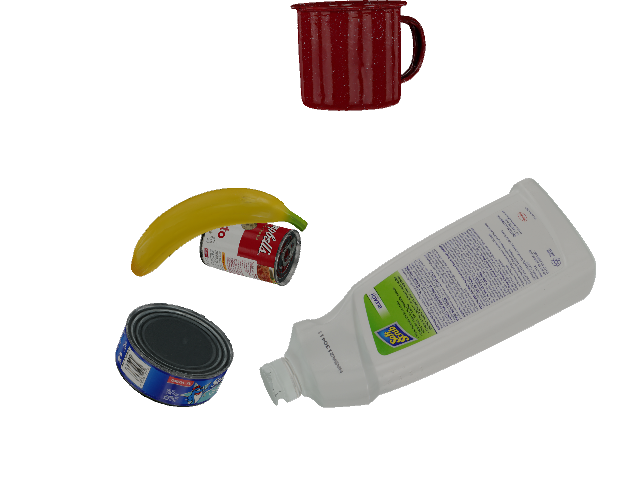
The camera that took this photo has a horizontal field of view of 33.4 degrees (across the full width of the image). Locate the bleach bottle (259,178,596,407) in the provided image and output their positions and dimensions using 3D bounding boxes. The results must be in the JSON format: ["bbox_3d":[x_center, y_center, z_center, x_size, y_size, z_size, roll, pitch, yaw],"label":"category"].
[{"bbox_3d":[0.071,0.048,0.782,0.250,0.103,0.068,-24,-32,-12],"label":"bleach bottle"}]

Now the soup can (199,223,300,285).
[{"bbox_3d":[-0.083,0.009,1.261,0.102,0.068,0.068,14,5,20],"label":"soup can"}]

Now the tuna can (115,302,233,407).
[{"bbox_3d":[-0.112,0.088,0.816,0.086,0.034,0.086,20,27,-11],"label":"tuna can"}]

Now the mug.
[{"bbox_3d":[0.034,-0.151,0.864,0.117,0.081,0.093,-11,17,-29],"label":"mug"}]

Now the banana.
[{"bbox_3d":[-0.115,-0.013,1.060,0.198,0.069,0.037,-14,22,21],"label":"banana"}]
